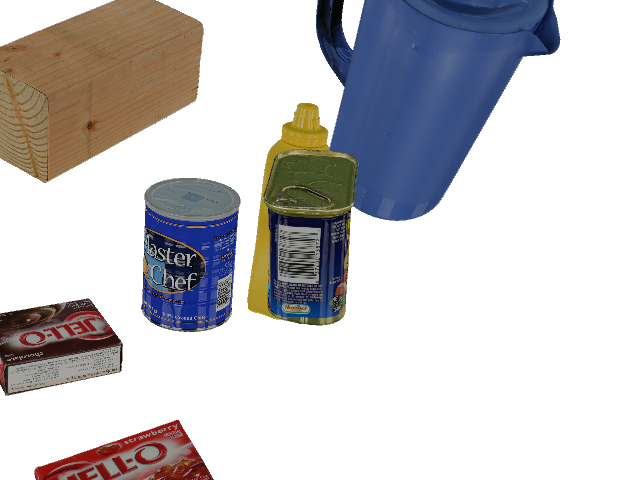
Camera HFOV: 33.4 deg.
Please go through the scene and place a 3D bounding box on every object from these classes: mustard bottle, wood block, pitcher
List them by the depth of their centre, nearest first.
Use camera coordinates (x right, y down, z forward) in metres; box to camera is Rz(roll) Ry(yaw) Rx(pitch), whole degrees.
[{"bbox_3d":[0.072,-0.132,0.845,0.144,0.149,0.243,-2,-35,-16],"label":"pitcher"},{"bbox_3d":[-0.022,-0.030,0.970,0.058,0.192,0.096,17,23,22],"label":"mustard bottle"},{"bbox_3d":[-0.208,-0.147,0.983,0.090,0.091,0.205,28,40,21],"label":"wood block"}]

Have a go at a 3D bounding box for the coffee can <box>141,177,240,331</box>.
[{"bbox_3d":[-0.144,0.015,1.174,0.103,0.140,0.103,5,25,-3],"label":"coffee can"}]

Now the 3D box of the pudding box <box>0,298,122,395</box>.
[{"bbox_3d":[-0.253,0.098,0.998,0.113,0.039,0.090,-11,30,-29],"label":"pudding box"}]

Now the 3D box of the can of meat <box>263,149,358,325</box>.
[{"bbox_3d":[-0.006,-0.003,0.709,0.057,0.084,0.102,4,25,2],"label":"can of meat"}]

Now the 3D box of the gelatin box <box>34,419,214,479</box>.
[{"bbox_3d":[-0.107,0.142,0.594,0.089,0.030,0.073,-16,28,-20],"label":"gelatin box"}]
